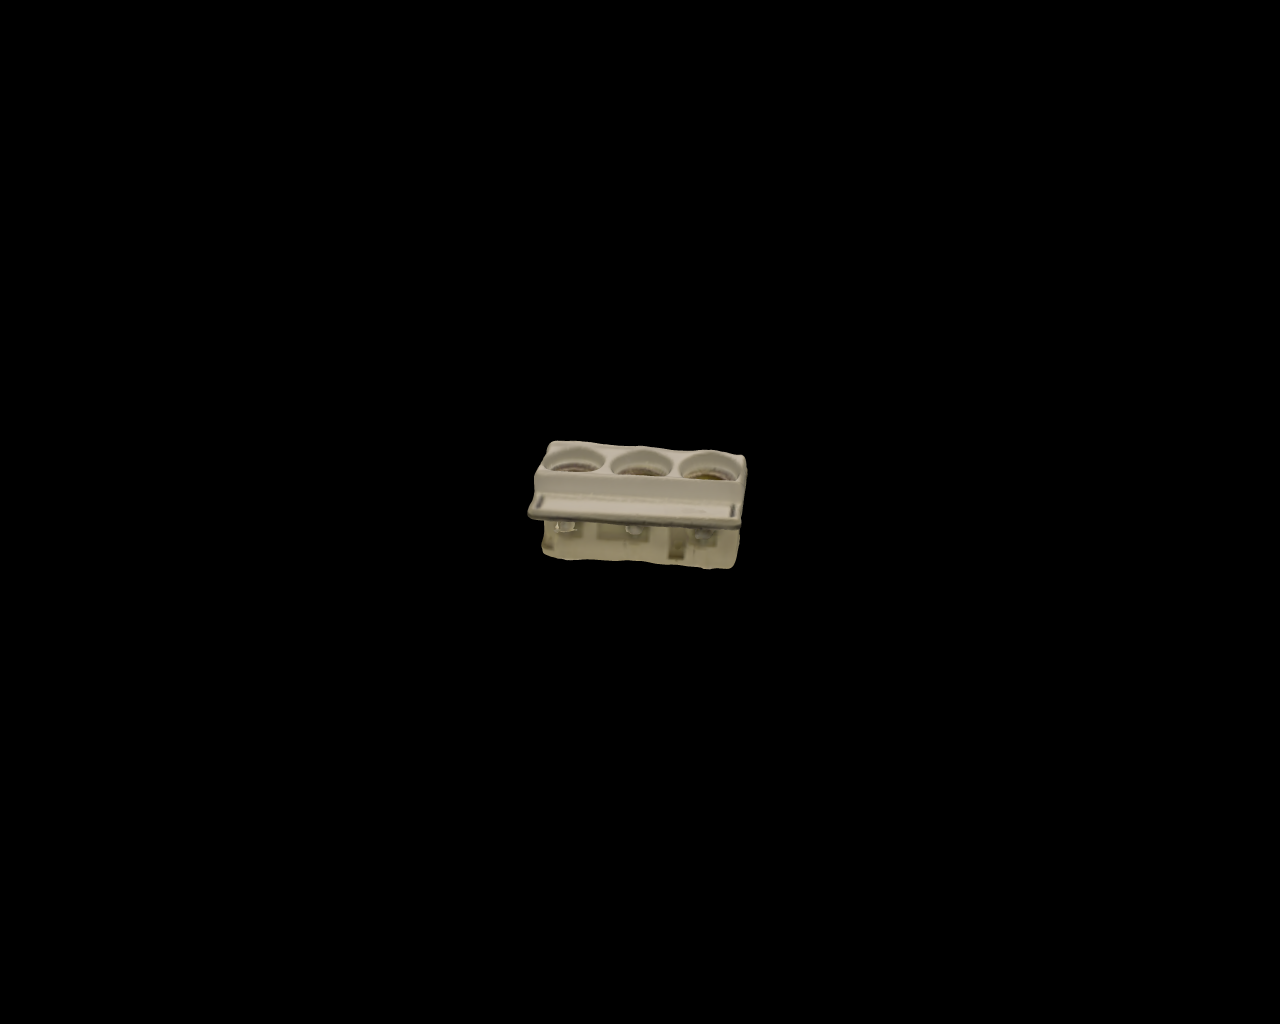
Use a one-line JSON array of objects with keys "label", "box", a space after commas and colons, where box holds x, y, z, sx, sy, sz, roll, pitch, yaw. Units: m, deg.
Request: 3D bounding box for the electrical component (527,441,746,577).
[{"label": "electrical component", "box": [0.001, -0.003, 0.650, 0.121, 0.063, 0.079, 4, 28, 7]}]
